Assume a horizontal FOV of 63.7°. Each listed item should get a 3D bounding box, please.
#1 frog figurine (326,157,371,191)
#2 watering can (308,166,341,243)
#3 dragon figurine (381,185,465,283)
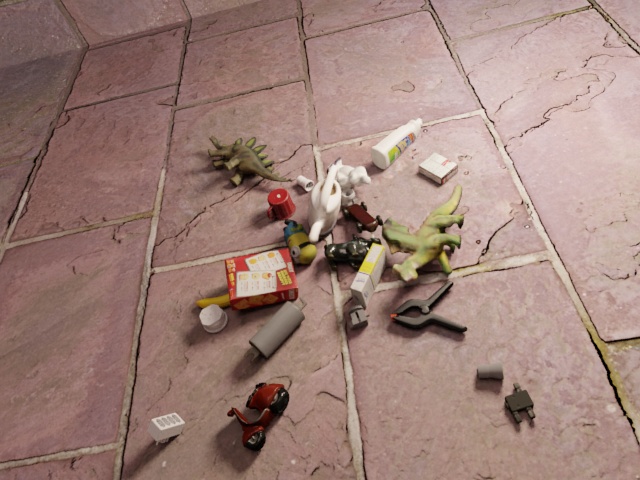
[{"bbox_3d":[0.108,-0.220,1.856,0.160,0.121,0.138,26,18,18],"label":"frog figurine"},{"bbox_3d":[0.005,-0.086,1.704,0.104,0.356,0.219,14,-35,4],"label":"watering can"},{"bbox_3d":[0.315,-0.030,1.606,0.243,0.420,0.119,9,-38,8],"label":"dragon figurine"}]
